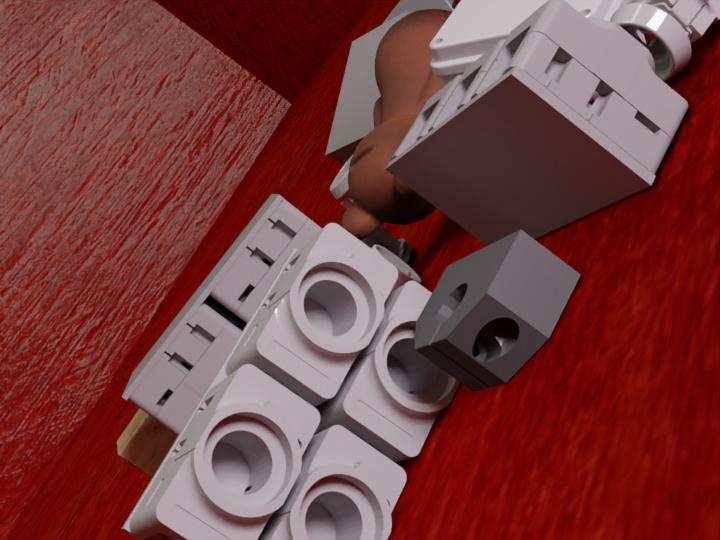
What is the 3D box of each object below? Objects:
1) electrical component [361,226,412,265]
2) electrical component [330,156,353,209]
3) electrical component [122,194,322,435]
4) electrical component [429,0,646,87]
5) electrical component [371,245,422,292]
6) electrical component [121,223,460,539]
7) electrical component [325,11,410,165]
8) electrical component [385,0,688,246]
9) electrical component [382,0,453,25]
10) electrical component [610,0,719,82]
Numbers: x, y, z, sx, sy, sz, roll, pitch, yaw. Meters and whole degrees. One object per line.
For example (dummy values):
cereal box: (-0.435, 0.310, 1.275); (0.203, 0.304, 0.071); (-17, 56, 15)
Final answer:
electrical component: (0.000, 0.000, 0.842); (0.080, 0.051, 0.080); (-51, 11, 14)
electrical component: (0.008, -0.081, 1.036); (0.058, 0.057, 0.078); (-60, 12, -27)
electrical component: (-0.099, 0.033, 0.837); (0.186, 0.060, 0.105); (-52, 9, -1)
electrical component: (0.108, -0.136, 0.652); (0.113, 0.057, 0.078); (-4, 37, 34)
electrical component: (0.005, 0.030, 0.754); (0.077, 0.043, 0.079); (-52, 12, 11)
electrical component: (-0.023, 0.078, 0.561); (0.060, 0.105, 0.186); (-37, 21, 57)
electrical component: (0.029, -0.180, 1.124); (0.089, 0.062, 0.150); (-19, 51, 46)
electrical component: (0.092, -0.074, 0.584); (0.061, 0.089, 0.150); (-59, 12, -22)
electrical component: (0.085, -0.266, 1.179); (0.048, 0.099, 0.099); (-24, -15, -45)
electrical component: (0.165, -0.134, 0.583); (0.055, 0.048, 0.066); (-50, 9, -23)
